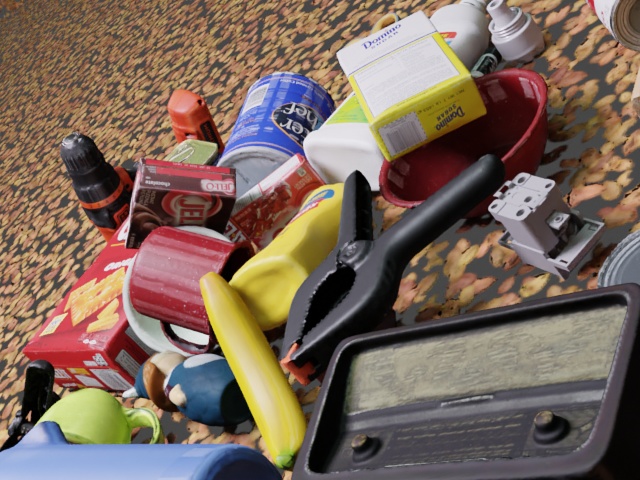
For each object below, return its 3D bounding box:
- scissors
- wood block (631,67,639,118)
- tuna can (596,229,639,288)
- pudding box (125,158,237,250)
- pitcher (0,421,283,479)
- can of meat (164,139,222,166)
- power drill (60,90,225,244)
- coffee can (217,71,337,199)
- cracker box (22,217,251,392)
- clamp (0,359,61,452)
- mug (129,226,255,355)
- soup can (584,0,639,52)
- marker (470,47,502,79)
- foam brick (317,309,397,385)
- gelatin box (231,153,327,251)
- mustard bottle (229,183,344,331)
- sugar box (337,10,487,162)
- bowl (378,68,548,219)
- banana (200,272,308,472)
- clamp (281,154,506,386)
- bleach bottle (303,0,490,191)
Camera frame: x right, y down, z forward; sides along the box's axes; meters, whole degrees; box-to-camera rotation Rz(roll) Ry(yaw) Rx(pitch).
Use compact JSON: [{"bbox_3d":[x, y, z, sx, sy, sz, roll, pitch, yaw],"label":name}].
[{"bbox_3d":[0.044,-0.191,1.220,0.096,0.016,0.201,-19,35,40],"label":"scissors"},{"bbox_3d":[0.293,-0.144,0.746,0.090,0.090,0.206,-16,37,41],"label":"wood block"},{"bbox_3d":[0.217,0.026,0.657,0.086,0.033,0.086,-31,29,19],"label":"tuna can"},{"bbox_3d":[-0.131,-0.029,0.999,0.114,0.090,0.039,118,155,-58],"label":"pudding box"},{"bbox_3d":[-0.139,0.217,0.759,0.243,0.149,0.144,-13,23,38],"label":"pitcher"},{"bbox_3d":[-0.121,-0.060,1.167,0.057,0.084,0.102,-48,28,-14],"label":"can of meat"},{"bbox_3d":[-0.201,-0.090,1.231,0.057,0.184,0.187,24,58,37],"label":"power drill"},{"bbox_3d":[-0.044,-0.092,1.094,0.103,0.102,0.140,-24,32,31],"label":"coffee can"},{"bbox_3d":[-0.188,0.053,1.104,0.164,0.072,0.213,-6,43,48],"label":"cracker box"},{"bbox_3d":[-0.272,0.183,0.986,0.120,0.039,0.171,-63,-3,-22],"label":"clamp"},{"bbox_3d":[-0.112,0.046,0.929,0.081,0.117,0.093,15,29,17],"label":"mug"},{"bbox_3d":[0.264,-0.208,0.902,0.069,0.068,0.102,-33,29,16],"label":"soup can"},{"bbox_3d":[0.152,-0.158,0.990,0.020,0.020,0.121,-27,12,26],"label":"marker"},{"bbox_3d":[0.024,0.074,0.819,0.053,0.051,0.078,-29,29,23],"label":"foam brick"},{"bbox_3d":[-0.030,-0.027,1.014,0.089,0.073,0.030,-37,28,7],"label":"gelatin box"},{"bbox_3d":[-0.006,0.001,0.929,0.096,0.058,0.191,-41,5,39],"label":"mustard bottle"},{"bbox_3d":[0.076,-0.139,0.935,0.093,0.048,0.176,-26,27,6],"label":"sugar box"},{"bbox_3d":[0.129,-0.069,0.886,0.162,0.055,0.162,-31,29,19],"label":"bowl"},{"bbox_3d":[-0.044,0.107,0.816,0.037,0.069,0.198,-24,48,-8],"label":"banana"},{"bbox_3d":[0.041,0.015,0.784,0.165,0.036,0.209,-10,40,47],"label":"clamp"},{"bbox_3d":[0.091,-0.155,1.048,0.103,0.068,0.250,6,49,41],"label":"bleach bottle"}]
